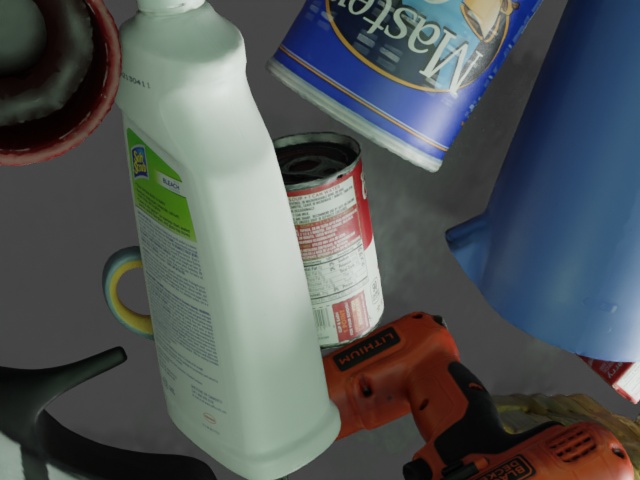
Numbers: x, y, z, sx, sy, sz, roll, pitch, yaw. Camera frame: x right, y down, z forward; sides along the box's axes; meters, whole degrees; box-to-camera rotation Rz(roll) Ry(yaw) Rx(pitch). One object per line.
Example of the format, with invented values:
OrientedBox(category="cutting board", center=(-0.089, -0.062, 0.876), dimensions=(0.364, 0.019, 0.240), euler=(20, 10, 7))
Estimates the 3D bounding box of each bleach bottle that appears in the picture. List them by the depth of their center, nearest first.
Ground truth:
OrientedBox(category="bleach bottle", center=(-0.050, -0.009, 0.518), dimensions=(0.068, 0.103, 0.251), euler=(-28, 126, -33))

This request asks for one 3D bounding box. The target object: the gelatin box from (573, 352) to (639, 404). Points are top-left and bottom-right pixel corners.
OrientedBox(category="gelatin box", center=(0.202, 0.048, 0.678), dimensions=(0.030, 0.073, 0.089), euler=(37, 97, -29))

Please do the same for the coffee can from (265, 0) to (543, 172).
OrientedBox(category="coffee can", center=(0.052, -0.120, 0.531), dimensions=(0.102, 0.103, 0.140), euler=(26, 102, -28))

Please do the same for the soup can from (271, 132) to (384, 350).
OrientedBox(category="soup can", center=(-0.004, 0.001, 0.584), dimensions=(0.068, 0.068, 0.102), euler=(-17, 118, -13))

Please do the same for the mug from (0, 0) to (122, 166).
OrientedBox(category="mug", center=(-0.137, -0.101, 0.482), dimensions=(0.093, 0.081, 0.117), euler=(21, 104, -27))

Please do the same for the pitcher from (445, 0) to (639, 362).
OrientedBox(category="pitcher", center=(0.182, -0.065, 0.561), dimensions=(0.148, 0.145, 0.243), euler=(-18, 133, -42))

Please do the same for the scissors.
OrientedBox(category="scissors", center=(-0.070, 0.073, 0.622), dimensions=(0.096, 0.016, 0.202), euler=(-10, 116, -14))

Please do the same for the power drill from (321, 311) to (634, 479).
OrientedBox(category="power drill", center=(0.049, 0.124, 0.590), dimensions=(0.184, 0.188, 0.057), euler=(-24, 120, -10))
